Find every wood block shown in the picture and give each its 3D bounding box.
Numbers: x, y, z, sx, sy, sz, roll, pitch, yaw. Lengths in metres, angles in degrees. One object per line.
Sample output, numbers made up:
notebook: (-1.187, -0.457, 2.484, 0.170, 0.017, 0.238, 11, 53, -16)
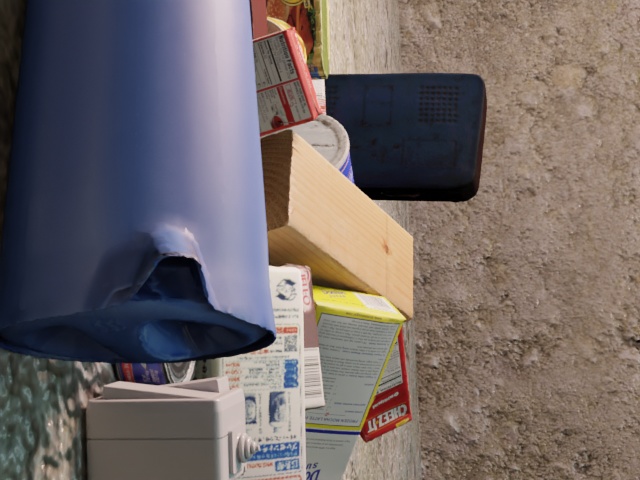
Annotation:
wood block: (-0.006, 0.001, 0.920, 0.205, 0.090, 0.091, 38, 46, -48)

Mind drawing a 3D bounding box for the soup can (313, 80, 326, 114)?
soup can: (-0.027, -0.148, 1.095, 0.068, 0.068, 0.102, -6, 95, -80)

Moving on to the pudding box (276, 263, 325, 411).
pudding box: (-0.045, 0.081, 0.844, 0.039, 0.090, 0.113, 5, 76, -47)

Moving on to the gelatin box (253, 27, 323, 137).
gelatin box: (-0.051, -0.119, 0.837, 0.030, 0.089, 0.073, -58, 130, -70)

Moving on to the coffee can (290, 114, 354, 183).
coffee can: (-0.015, -0.041, 1.047, 0.140, 0.103, 0.102, 78, 14, -47)

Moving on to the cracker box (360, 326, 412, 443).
cracker box: (0.030, 0.089, 1.180, 0.164, 0.072, 0.214, 48, -26, 50)

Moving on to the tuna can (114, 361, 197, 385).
tuna can: (-0.105, 0.060, 0.694, 0.086, 0.034, 0.086, -1, 90, -81)

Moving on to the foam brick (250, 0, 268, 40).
foam brick: (-0.073, -0.171, 0.874, 0.053, 0.051, 0.078, -39, 127, -76)

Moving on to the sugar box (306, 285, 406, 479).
sugar box: (-0.003, 0.128, 0.896, 0.048, 0.093, 0.176, 46, -61, 54)

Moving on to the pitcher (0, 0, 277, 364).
pitcher: (-0.095, -0.059, 0.544, 0.144, 0.149, 0.243, 30, 55, -61)

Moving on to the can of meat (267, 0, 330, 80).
can of meat: (-0.035, -0.199, 1.005, 0.057, 0.084, 0.102, -4, 93, -81)
